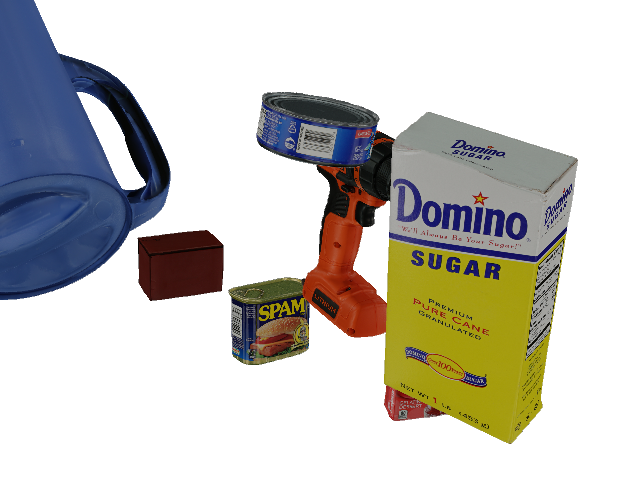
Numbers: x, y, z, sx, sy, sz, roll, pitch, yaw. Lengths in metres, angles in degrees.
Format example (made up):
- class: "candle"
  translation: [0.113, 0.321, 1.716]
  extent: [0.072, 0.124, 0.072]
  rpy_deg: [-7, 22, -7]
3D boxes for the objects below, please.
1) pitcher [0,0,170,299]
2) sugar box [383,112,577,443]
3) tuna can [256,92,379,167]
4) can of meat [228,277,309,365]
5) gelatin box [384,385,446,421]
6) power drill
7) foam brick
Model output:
- class: "pitcher"
  translation: [-0.221, -0.090, 0.759]
  extent: [0.145, 0.243, 0.149]
  rpy_deg: [-34, -30, 15]
- class: "sugar box"
  translation: [0.085, 0.024, 0.602]
  extent: [0.093, 0.176, 0.048]
  rpy_deg: [22, 43, 30]
- class: "tuna can"
  translation: [-0.003, -0.080, 0.769]
  extent: [0.086, 0.034, 0.086]
  rpy_deg: [10, 18, -3]
- class: "can of meat"
  translation: [-0.060, 0.097, 1.293]
  extent: [0.101, 0.084, 0.058]
  rpy_deg: [-10, 18, -36]
- class: "gelatin box"
  translation: [0.097, 0.101, 0.835]
  extent: [0.089, 0.073, 0.030]
  rpy_deg: [-4, 29, -13]
- class: "power drill"
  translation: [0.042, -0.009, 0.990]
  extent: [0.057, 0.188, 0.185]
  rpy_deg: [-6, 25, -29]
- class: "foam brick"
  translation: [-0.143, 0.024, 1.088]
  extent: [0.078, 0.051, 0.053]
  rpy_deg: [-7, 21, -21]
